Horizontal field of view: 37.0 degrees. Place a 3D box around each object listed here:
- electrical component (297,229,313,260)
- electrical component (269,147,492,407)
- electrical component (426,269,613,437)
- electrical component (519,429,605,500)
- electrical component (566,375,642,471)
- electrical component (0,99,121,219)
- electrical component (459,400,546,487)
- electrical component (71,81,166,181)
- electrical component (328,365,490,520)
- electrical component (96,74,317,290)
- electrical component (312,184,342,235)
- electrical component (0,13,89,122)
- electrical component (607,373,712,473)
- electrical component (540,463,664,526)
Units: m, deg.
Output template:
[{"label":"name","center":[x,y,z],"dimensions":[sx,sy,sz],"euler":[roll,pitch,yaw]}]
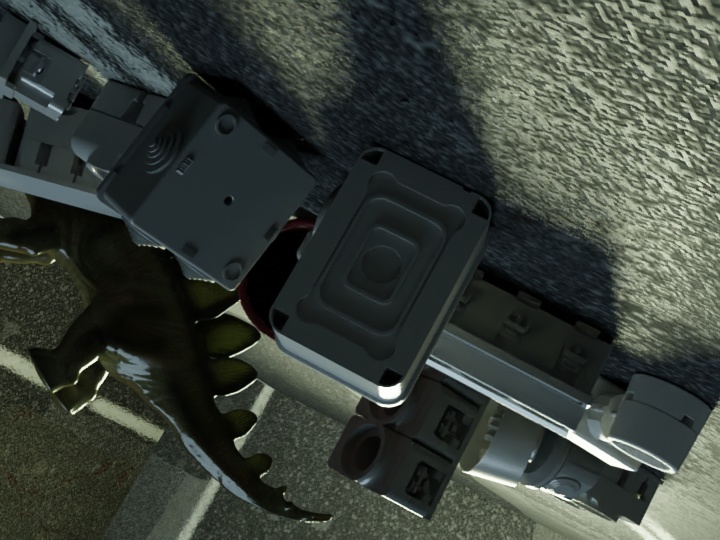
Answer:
[{"label":"electrical component","center":[0.000,0.000,0.723],"dimensions":[0.078,0.058,0.057],"euler":[32,172,-12]},{"label":"electrical component","center":[0.012,0.005,0.558],"dimensions":[0.078,0.113,0.057],"euler":[27,167,10]},{"label":"electrical component","center":[0.093,0.048,0.686],"dimensions":[0.121,0.063,0.078],"euler":[27,170,9]},{"label":"electrical component","center":[0.179,0.163,0.965],"dimensions":[0.051,0.080,0.080],"euler":[27,171,-18]},{"label":"electrical component","center":[0.180,0.106,0.775],"dimensions":[0.083,0.047,0.076],"euler":[32,169,-15]},{"label":"electrical component","center":[-0.264,-0.098,0.841],"dimensions":[0.186,0.060,0.105],"euler":[15,173,-12]},{"label":"electrical component","center":[0.125,0.135,0.927],"dimensions":[0.064,0.099,0.099],"euler":[22,169,7]},{"label":"electrical component","center":[-0.141,-0.079,0.711],"dimensions":[0.095,0.059,0.054],"euler":[22,167,34]},{"label":"electrical component","center":[0.045,0.116,0.892],"dimensions":[0.062,0.150,0.089],"euler":[34,168,-32]},{"label":"electrical component","center":[-0.084,-0.047,0.610],"dimensions":[0.100,0.099,0.048],"euler":[38,179,-41]},{"label":"electrical component","center":[0.009,-0.001,0.647],"dimensions":[0.077,0.079,0.043],"euler":[27,-158,14]},{"label":"electrical component","center":[-0.217,-0.132,0.713],"dimensions":[0.064,0.042,0.081],"euler":[28,171,-17]},{"label":"electrical component","center":[0.196,0.102,0.711],"dimensions":[0.055,0.047,0.055],"euler":[28,170,6]},{"label":"electrical component","center":[0.197,0.189,1.089],"dimensions":[0.186,0.060,0.105],"euler":[33,169,-19]}]
